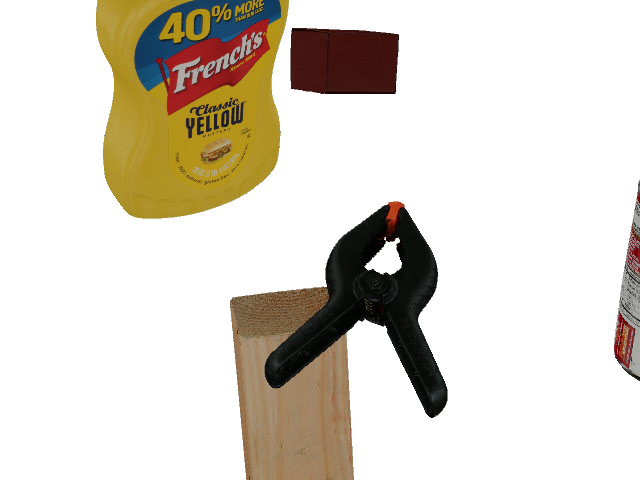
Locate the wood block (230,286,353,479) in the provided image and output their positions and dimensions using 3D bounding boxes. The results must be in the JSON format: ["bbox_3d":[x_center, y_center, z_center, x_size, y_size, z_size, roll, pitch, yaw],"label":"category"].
[{"bbox_3d":[-0.024,0.155,0.934,0.090,0.206,0.091,-6,21,-8],"label":"wood block"}]

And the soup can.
[{"bbox_3d":[0.194,0.021,0.562,0.068,0.102,0.068,1,25,-1],"label":"soup can"}]

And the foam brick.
[{"bbox_3d":[0.020,-0.150,0.896,0.078,0.051,0.053,-6,16,-35],"label":"foam brick"}]

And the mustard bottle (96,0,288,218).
[{"bbox_3d":[-0.062,-0.100,0.529,0.096,0.192,0.058,-19,51,-24],"label":"mustard bottle"}]

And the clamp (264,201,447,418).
[{"bbox_3d":[0.027,0.044,0.738,0.120,0.171,0.039,6,-42,-1],"label":"clamp"}]
